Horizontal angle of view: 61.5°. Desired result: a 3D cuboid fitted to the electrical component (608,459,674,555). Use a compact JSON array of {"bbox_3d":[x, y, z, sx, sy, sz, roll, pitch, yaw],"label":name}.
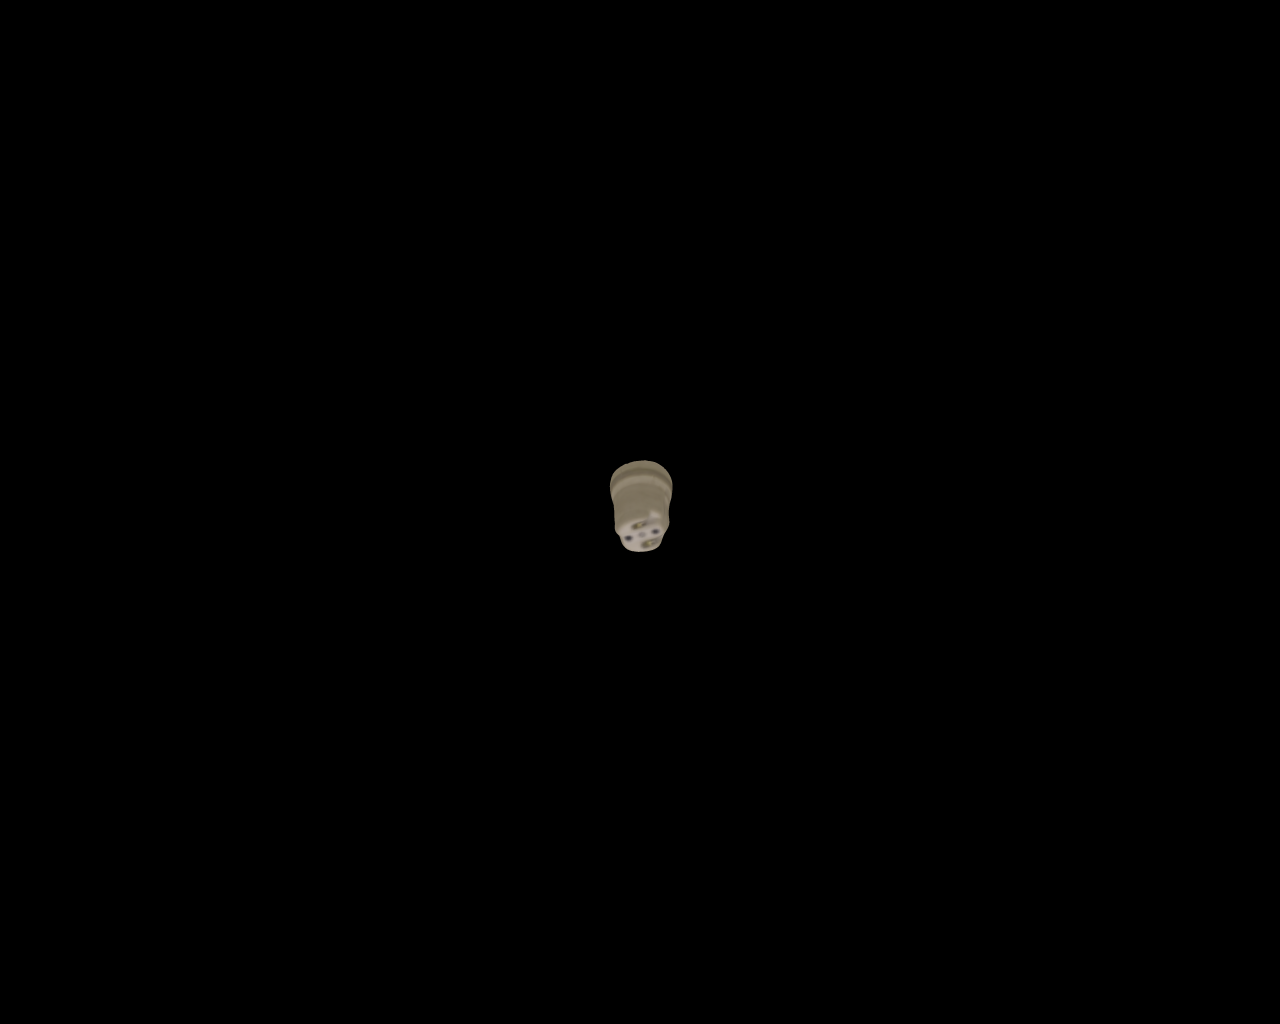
[{"bbox_3d":[0.001,-0.003,0.650,0.040,0.046,0.040,0,-42,0],"label":"electrical component"}]
